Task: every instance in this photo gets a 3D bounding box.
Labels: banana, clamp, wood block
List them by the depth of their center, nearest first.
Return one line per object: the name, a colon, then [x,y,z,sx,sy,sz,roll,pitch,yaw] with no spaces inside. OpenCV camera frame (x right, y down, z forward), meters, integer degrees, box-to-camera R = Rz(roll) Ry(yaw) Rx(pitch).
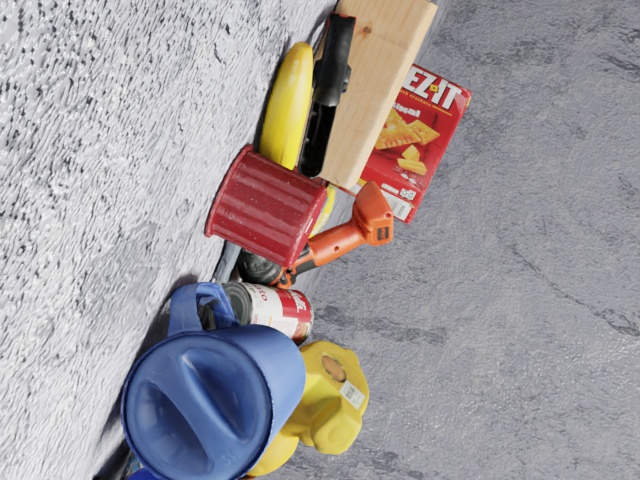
banana: [-0.034,-0.105,0.979,0.198,0.037,0.069,110,-12,-68]
clamp: [0.008,-0.144,1.016,0.120,0.039,0.171,113,-6,-47]
wood block: [0.038,-0.168,1.115,0.206,0.091,0.090,-65,176,13]

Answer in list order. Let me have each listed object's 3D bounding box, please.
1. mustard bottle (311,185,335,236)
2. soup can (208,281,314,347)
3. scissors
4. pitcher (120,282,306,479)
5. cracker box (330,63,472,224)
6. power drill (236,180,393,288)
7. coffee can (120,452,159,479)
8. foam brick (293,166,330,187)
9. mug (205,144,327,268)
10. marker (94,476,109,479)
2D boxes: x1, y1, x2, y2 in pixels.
mustard bottle: [-0.027,-0.032,1.341,0.096,0.058,0.191,-53,178,7]
soup can: [-0.065,0.084,1.181,0.102,0.069,0.068,12,107,-49]
scissors: [-0.092,0.019,1.115,0.202,0.016,0.096,-67,176,33]
pitcher: [-0.086,0.131,1.000,0.149,0.145,0.242,-57,173,6]
cracker box: [0.086,-0.145,1.378,0.213,0.164,0.072,-61,177,-38]
power drill: [-0.008,0.002,1.234,0.187,0.057,0.184,-26,164,-5]
coffee can: [-0.146,0.245,1.044,0.140,0.102,0.103,-79,-168,-68]
foam brick: [-0.013,-0.081,1.265,0.078,0.053,0.051,-59,173,-60]
mug: [-0.045,-0.026,0.962,0.117,0.081,0.093,74,41,-84]
marker: [-0.217,0.267,0.990,0.020,0.020,0.121,-56,170,-66]
